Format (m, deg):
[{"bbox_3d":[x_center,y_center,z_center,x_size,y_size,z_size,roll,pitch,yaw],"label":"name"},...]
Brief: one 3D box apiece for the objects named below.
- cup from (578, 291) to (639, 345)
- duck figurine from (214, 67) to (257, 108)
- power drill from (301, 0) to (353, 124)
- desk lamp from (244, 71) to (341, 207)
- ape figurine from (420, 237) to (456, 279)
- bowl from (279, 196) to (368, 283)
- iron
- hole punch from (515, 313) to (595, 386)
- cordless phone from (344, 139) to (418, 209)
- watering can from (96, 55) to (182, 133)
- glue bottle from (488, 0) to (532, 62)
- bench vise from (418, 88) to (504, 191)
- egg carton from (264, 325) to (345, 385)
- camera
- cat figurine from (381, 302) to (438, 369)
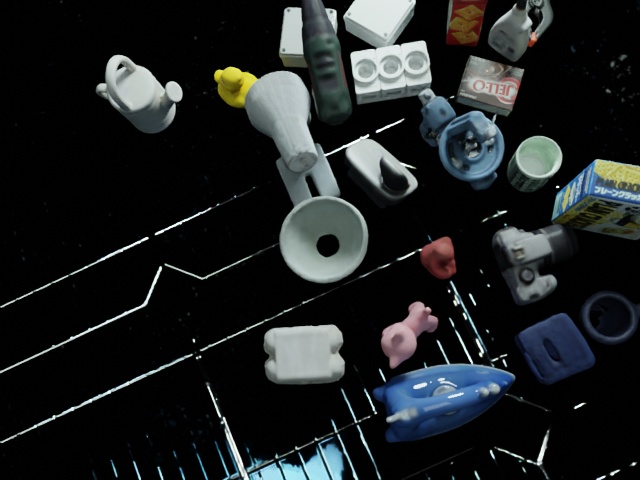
[{"bbox_3d":[0.508,0.135,1.010,0.117,0.095,0.091,-18,78,3],"label":"cup"},{"bbox_3d":[-0.167,-0.319,1.171,0.104,0.086,0.077,18,82,9],"label":"duck figurine"},{"bbox_3d":[0.012,-0.316,1.088,0.075,0.208,0.229,-14,78,4],"label":"power drill"},{"bbox_3d":[-0.045,-0.180,1.067,0.118,0.213,0.203,-24,78,2],"label":"desk lamp"},{"bbox_3d":[0.225,0.029,1.062,0.076,0.092,0.078,22,83,10],"label":"ape figurine"},{"bbox_3d":[0.010,0.004,1.098,0.167,0.075,0.167,-1,80,6],"label":"bowl"},{"bbox_3d":[0.225,0.274,0.992,0.258,0.141,0.118,-17,78,3],"label":"iron"},{"bbox_3d":[0.412,0.195,1.012,0.101,0.091,0.108,-29,78,1],"label":"hole punch"},{"bbox_3d":[0.110,-0.141,1.057,0.147,0.185,0.094,42,87,12],"label":"cordless phone"},{"bbox_3d":[-0.359,-0.294,1.132,0.173,0.194,0.101,-15,78,3],"label":"watering can"},{"bbox_3d":[0.368,-0.407,1.084,0.078,0.173,0.037,43,87,12],"label":"glue bottle"},{"bbox_3d":[0.245,-0.192,1.034,0.207,0.220,0.121,35,85,11],"label":"bench vise"},{"bbox_3d":[-0.030,0.215,1.067,0.150,0.069,0.107,-5,79,5],"label":"egg carton"},{"bbox_3d":[0.400,0.032,1.038,0.137,0.101,0.143,-19,78,3],"label":"camera"},{"bbox_3d":[0.156,0.169,1.031,0.067,0.118,0.128,44,87,12],"label":"cat figurine"}]
